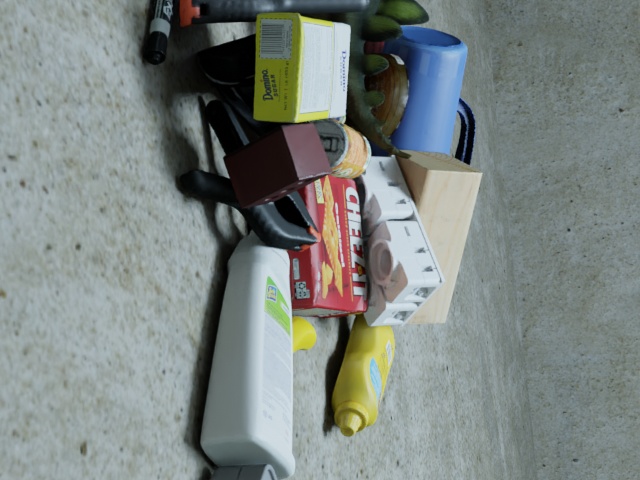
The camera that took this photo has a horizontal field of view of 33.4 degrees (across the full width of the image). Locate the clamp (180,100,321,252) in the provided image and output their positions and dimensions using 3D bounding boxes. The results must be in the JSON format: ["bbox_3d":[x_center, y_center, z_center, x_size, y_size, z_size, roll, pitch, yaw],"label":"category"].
[{"bbox_3d":[-0.063,-0.056,1.031,0.171,0.039,0.120,39,45,-36],"label":"clamp"}]

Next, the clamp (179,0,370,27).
[{"bbox_3d":[-0.057,-0.229,1.021,0.209,0.165,0.036,-35,129,-60],"label":"clamp"}]

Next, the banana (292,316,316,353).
[{"bbox_3d":[-0.040,0.118,1.121,0.197,0.037,0.070,-50,149,-65],"label":"banana"}]

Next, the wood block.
[{"bbox_3d":[0.126,-0.004,1.370,0.091,0.090,0.206,37,-59,54],"label":"wood block"}]

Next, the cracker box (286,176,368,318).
[{"bbox_3d":[-0.008,0.001,1.195,0.213,0.072,0.164,17,68,-71],"label":"cracker box"}]

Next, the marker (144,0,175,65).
[{"bbox_3d":[-0.138,-0.204,0.943,0.020,0.020,0.121,57,31,-54],"label":"marker"}]

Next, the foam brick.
[{"bbox_3d":[-0.038,-0.068,0.968,0.052,0.078,0.051,-14,82,-51],"label":"foam brick"}]

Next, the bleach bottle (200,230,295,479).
[{"bbox_3d":[-0.059,0.095,1.019,0.102,0.068,0.250,57,29,-49],"label":"bleach bottle"}]

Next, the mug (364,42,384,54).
[{"bbox_3d":[0.063,-0.254,1.480,0.117,0.093,0.081,70,26,-62],"label":"mug"}]

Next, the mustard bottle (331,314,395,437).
[{"bbox_3d":[0.053,0.179,1.348,0.191,0.058,0.096,-69,156,-56],"label":"mustard bottle"}]

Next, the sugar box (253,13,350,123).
[{"bbox_3d":[-0.014,-0.158,0.986,0.176,0.048,0.093,-31,125,-75],"label":"sugar box"}]

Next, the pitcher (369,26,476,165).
[{"bbox_3d":[0.130,-0.156,1.435,0.149,0.145,0.243,-39,144,-59],"label":"pitcher"}]

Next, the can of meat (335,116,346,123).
[{"bbox_3d":[-0.010,-0.191,1.286,0.083,0.057,0.102,43,43,-60],"label":"can of meat"}]
